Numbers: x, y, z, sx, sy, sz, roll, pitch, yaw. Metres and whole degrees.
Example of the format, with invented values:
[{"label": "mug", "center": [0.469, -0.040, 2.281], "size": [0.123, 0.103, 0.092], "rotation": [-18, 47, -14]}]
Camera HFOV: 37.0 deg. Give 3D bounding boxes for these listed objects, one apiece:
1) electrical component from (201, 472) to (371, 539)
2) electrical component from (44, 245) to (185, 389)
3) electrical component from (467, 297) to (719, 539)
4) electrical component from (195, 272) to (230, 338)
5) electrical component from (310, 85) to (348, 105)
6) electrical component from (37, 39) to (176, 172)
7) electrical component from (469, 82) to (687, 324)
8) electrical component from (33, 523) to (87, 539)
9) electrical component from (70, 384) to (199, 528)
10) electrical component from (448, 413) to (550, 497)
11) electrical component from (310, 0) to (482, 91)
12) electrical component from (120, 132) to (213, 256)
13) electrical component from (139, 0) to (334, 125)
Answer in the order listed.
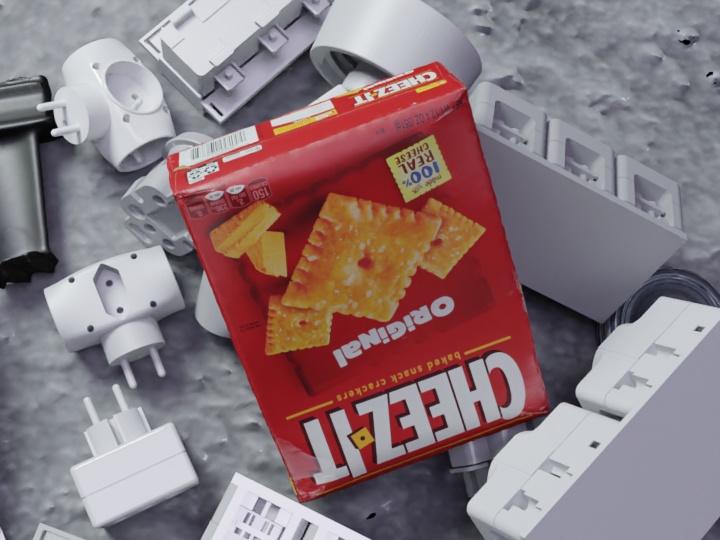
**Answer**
[{"label": "electrical component", "center": [-0.021, 0.182, 0.632], "size": [0.150, 0.089, 0.061], "rotation": [27, 75, 0]}, {"label": "electrical component", "center": [-0.147, 0.034, 0.675], "size": [0.077, 0.043, 0.079], "rotation": [-22, 80, -12]}, {"label": "electrical component", "center": [0.158, 0.115, 0.634], "size": [0.186, 0.060, 0.105], "rotation": [-42, 118, -20]}, {"label": "electrical component", "center": [-0.066, -0.007, 0.684], "size": [0.043, 0.077, 0.079], "rotation": [31, 35, 18]}, {"label": "electrical component", "center": [-0.032, -0.067, 0.692], "size": [0.076, 0.083, 0.047], "rotation": [-37, 84, -14]}, {"label": "electrical component", "center": [-0.170, -0.103, 0.694], "size": [0.079, 0.044, 0.077], "rotation": [-23, 79, -45]}, {"label": "electrical component", "center": [0.118, -0.043, 0.685], "size": [0.150, 0.089, 0.061], "rotation": [26, 42, -11]}, {"label": "electrical component", "center": [-0.139, 0.201, 0.607], "size": [0.121, 0.063, 0.078], "rotation": [13, 74, 22]}, {"label": "electrical component", "center": [-0.143, 0.108, 0.656], "size": [0.066, 0.047, 0.076], "rotation": [-24, 81, -12]}, {"label": "electrical component", "center": [0.096, 0.126, 0.675], "size": [0.078, 0.058, 0.057], "rotation": [-8, 81, -33]}, {"label": "electrical component", "center": [0.018, -0.131, 0.704], "size": [0.108, 0.108, 0.060], "rotation": [30, 81, 1]}, {"label": "electrical component", "center": [-0.111, -0.050, 0.687], "size": [0.058, 0.078, 0.057], "rotation": [45, 54, -20]}, {"label": "electrical component", "center": [-0.077, -0.169, 0.721], "size": [0.078, 0.063, 0.121], "rotation": [45, 76, 5]}]
